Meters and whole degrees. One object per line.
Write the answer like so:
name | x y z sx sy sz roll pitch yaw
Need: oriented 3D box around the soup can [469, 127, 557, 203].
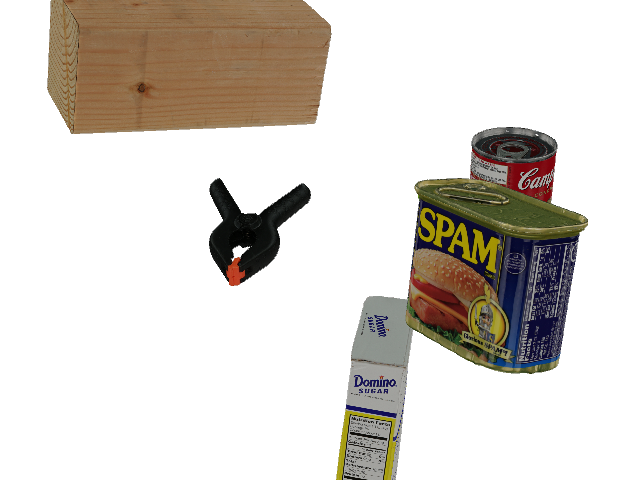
soup can | 0.154 -0.033 0.872 0.068 0.102 0.068 0 27 0

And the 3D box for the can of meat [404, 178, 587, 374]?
can of meat | 0.093 0.018 0.594 0.057 0.084 0.102 -6 20 -32

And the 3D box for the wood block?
wood block | -0.107 -0.148 0.864 0.205 0.091 0.090 -5 33 -26

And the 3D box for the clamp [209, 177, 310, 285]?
clamp | -0.071 -0.016 1.216 0.120 0.039 0.171 -6 42 5

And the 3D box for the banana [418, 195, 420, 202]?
banana | 0.181 -0.013 1.074 0.069 0.037 0.198 -33 39 -14

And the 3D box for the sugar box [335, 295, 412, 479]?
sugar box | 0.039 0.139 0.807 0.048 0.176 0.093 6 27 7
